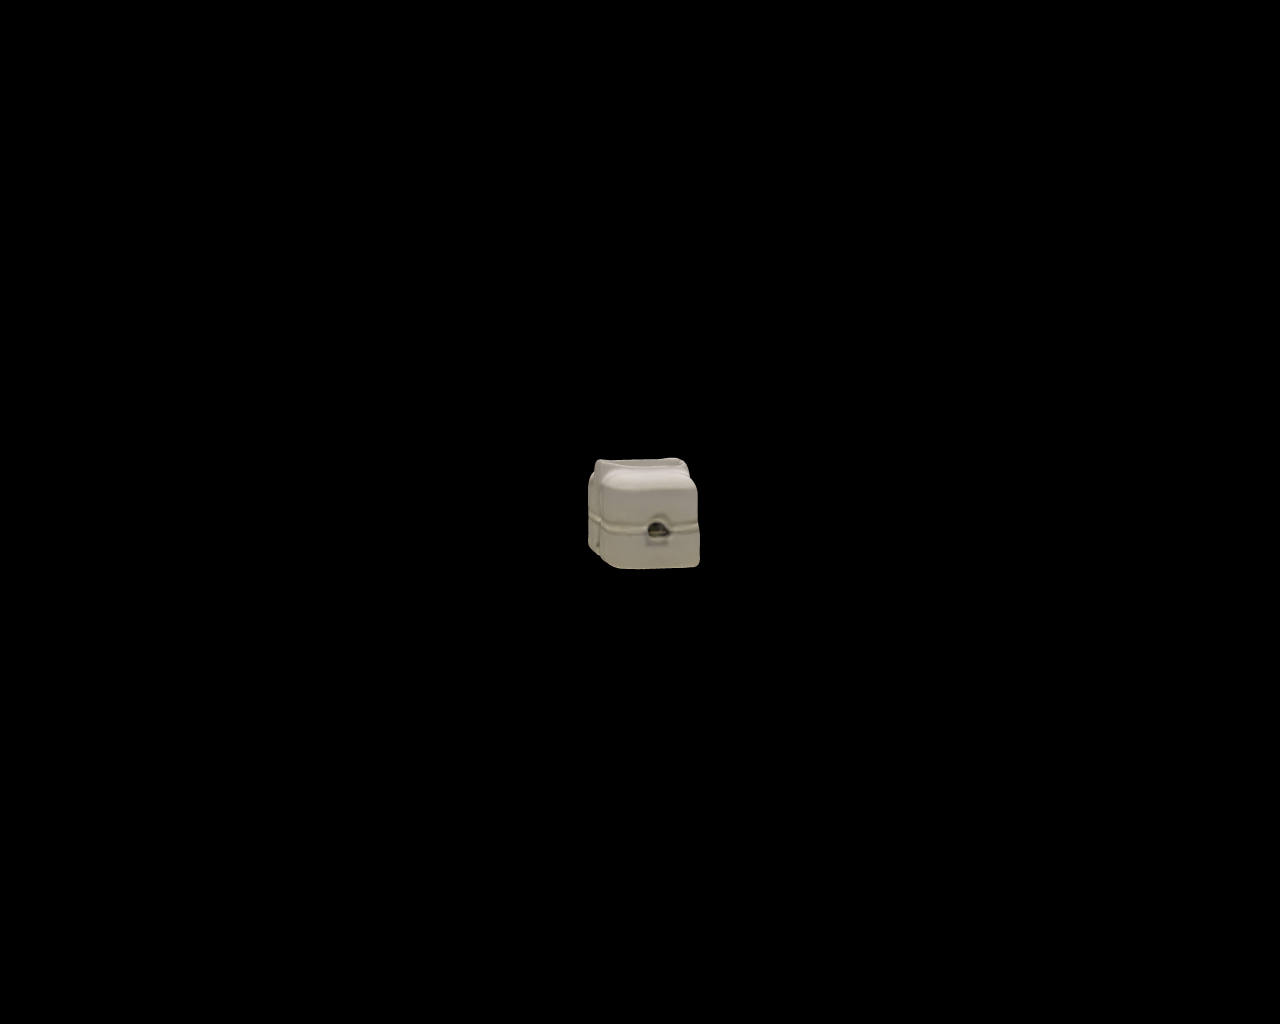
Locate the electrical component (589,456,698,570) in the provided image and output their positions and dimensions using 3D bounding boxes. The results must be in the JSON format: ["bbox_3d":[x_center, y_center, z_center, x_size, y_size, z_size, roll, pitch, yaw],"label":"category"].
[{"bbox_3d":[0.001,-0.003,0.650,0.054,0.059,0.095,-1,7,-11],"label":"electrical component"}]
